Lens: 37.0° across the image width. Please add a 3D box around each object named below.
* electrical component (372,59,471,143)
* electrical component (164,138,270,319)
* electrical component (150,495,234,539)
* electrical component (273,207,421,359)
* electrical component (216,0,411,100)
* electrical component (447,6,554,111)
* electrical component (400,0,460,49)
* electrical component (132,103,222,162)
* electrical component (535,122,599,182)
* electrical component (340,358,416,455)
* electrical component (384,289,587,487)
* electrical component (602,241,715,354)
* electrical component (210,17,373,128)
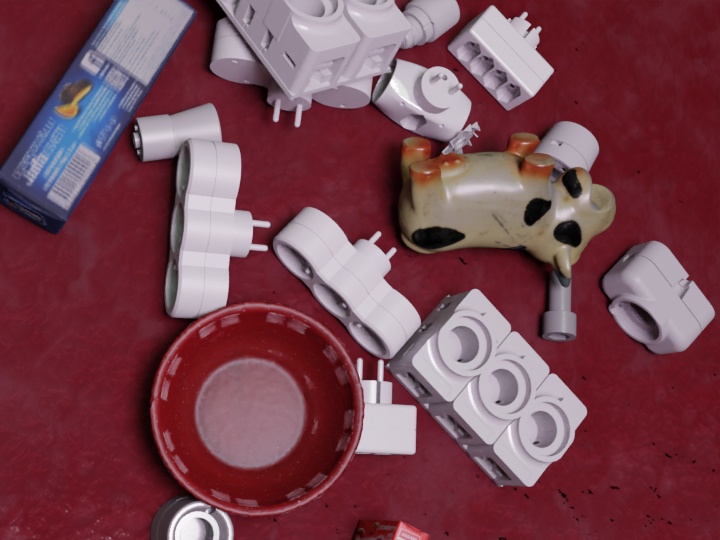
[{"bbox_3d":[0.061,-0.151,0.927,0.077,0.079,0.043,26,71,-17],"label":"electrical component"},{"bbox_3d":[-0.106,-0.029,0.838,0.074,0.052,0.138,5,94,-22],"label":"electrical component"},{"bbox_3d":[-0.125,0.197,0.805,0.055,0.047,0.055,4,79,-22],"label":"electrical component"},{"bbox_3d":[0.000,0.000,0.889,0.138,0.052,0.073,47,67,-9],"label":"electrical component"},{"bbox_3d":[-0.056,-0.235,0.858,0.105,0.060,0.186,-23,69,-37],"label":"electrical component"},{"bbox_3d":[0.139,-0.205,0.987,0.083,0.047,0.075,44,68,-10],"label":"electrical component"},{"bbox_3d":[0.054,-0.220,0.958,0.078,0.040,0.040,-41,97,-23],"label":"electrical component"},{"bbox_3d":[-0.147,-0.107,0.853,0.065,0.044,0.044,-10,85,-19],"label":"electrical component"},{"bbox_3d":[0.187,-0.103,0.986,0.055,0.055,0.047,42,64,-11],"label":"electrical component"},{"bbox_3d":[0.007,0.110,0.876,0.066,0.047,0.076,6,78,-22],"label":"electrical component"},{"bbox_3d":[0.110,0.101,0.913,0.150,0.062,0.089,47,67,-9],"label":"electrical component"},{"bbox_3d":[0.274,0.029,0.999,0.059,0.054,0.095,-42,98,-23],"label":"electrical component"},{"bbox_3d":[-0.057,-0.155,0.893,0.138,0.052,0.073,11,77,-20],"label":"electrical component"}]
